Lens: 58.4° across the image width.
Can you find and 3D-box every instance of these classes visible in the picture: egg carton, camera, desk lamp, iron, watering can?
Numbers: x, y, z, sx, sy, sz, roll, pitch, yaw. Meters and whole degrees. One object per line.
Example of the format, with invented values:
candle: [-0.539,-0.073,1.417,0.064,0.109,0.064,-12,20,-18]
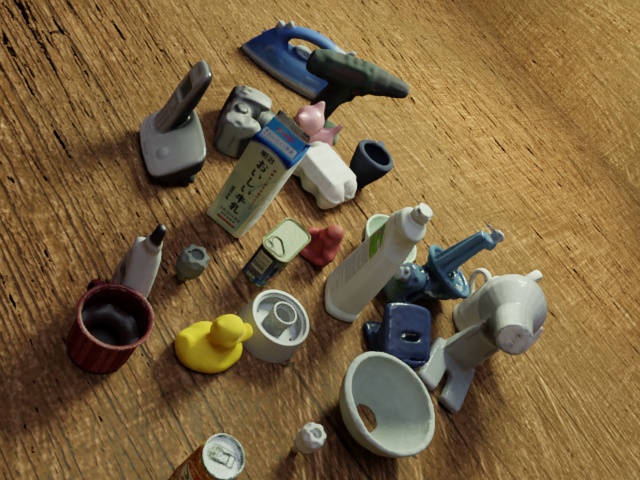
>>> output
egg carton: [0.006,-0.135,1.183,0.150,0.069,0.107,49,39,9]
camera: [-0.127,-0.232,1.137,0.137,0.100,0.143,23,42,-21]
desk lamp: [0.302,0.178,1.026,0.118,0.213,0.204,43,39,1]
iron: [-0.046,-0.450,1.373,0.259,0.141,0.118,24,42,-21]
watering can: [0.371,0.128,1.144,0.173,0.193,0.101,44,39,3]

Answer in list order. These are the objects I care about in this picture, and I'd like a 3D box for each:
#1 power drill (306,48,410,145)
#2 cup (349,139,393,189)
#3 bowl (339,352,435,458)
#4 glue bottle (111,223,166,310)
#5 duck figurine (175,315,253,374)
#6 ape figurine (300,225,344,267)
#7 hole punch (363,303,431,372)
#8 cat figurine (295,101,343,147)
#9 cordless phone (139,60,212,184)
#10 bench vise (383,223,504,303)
power drill: [0.054,-0.319,1.282,0.230,0.208,0.075,24,42,-21]
cup: [0.104,-0.168,1.275,0.092,0.094,0.118,35,39,-8]
bowl: [0.090,0.262,0.883,0.168,0.074,0.167,23,43,-22]
glue bottle: [-0.234,0.033,0.746,0.037,0.173,0.078,11,48,-32]
duck figurine: [-0.143,0.136,0.796,0.105,0.086,0.077,5,51,-37]
ape figurine: [0.010,0.004,1.040,0.076,0.092,0.077,6,51,-36]
hole punch: [0.146,0.171,0.999,0.109,0.091,0.101,12,47,-32]
cat figurine: [-0.010,-0.243,1.231,0.128,0.117,0.067,10,48,-33]
cordless phone: [-0.226,-0.196,0.954,0.094,0.184,0.147,2,53,-38]
bench vise: [0.236,0.059,1.076,0.208,0.219,0.121,-19,68,-47]
